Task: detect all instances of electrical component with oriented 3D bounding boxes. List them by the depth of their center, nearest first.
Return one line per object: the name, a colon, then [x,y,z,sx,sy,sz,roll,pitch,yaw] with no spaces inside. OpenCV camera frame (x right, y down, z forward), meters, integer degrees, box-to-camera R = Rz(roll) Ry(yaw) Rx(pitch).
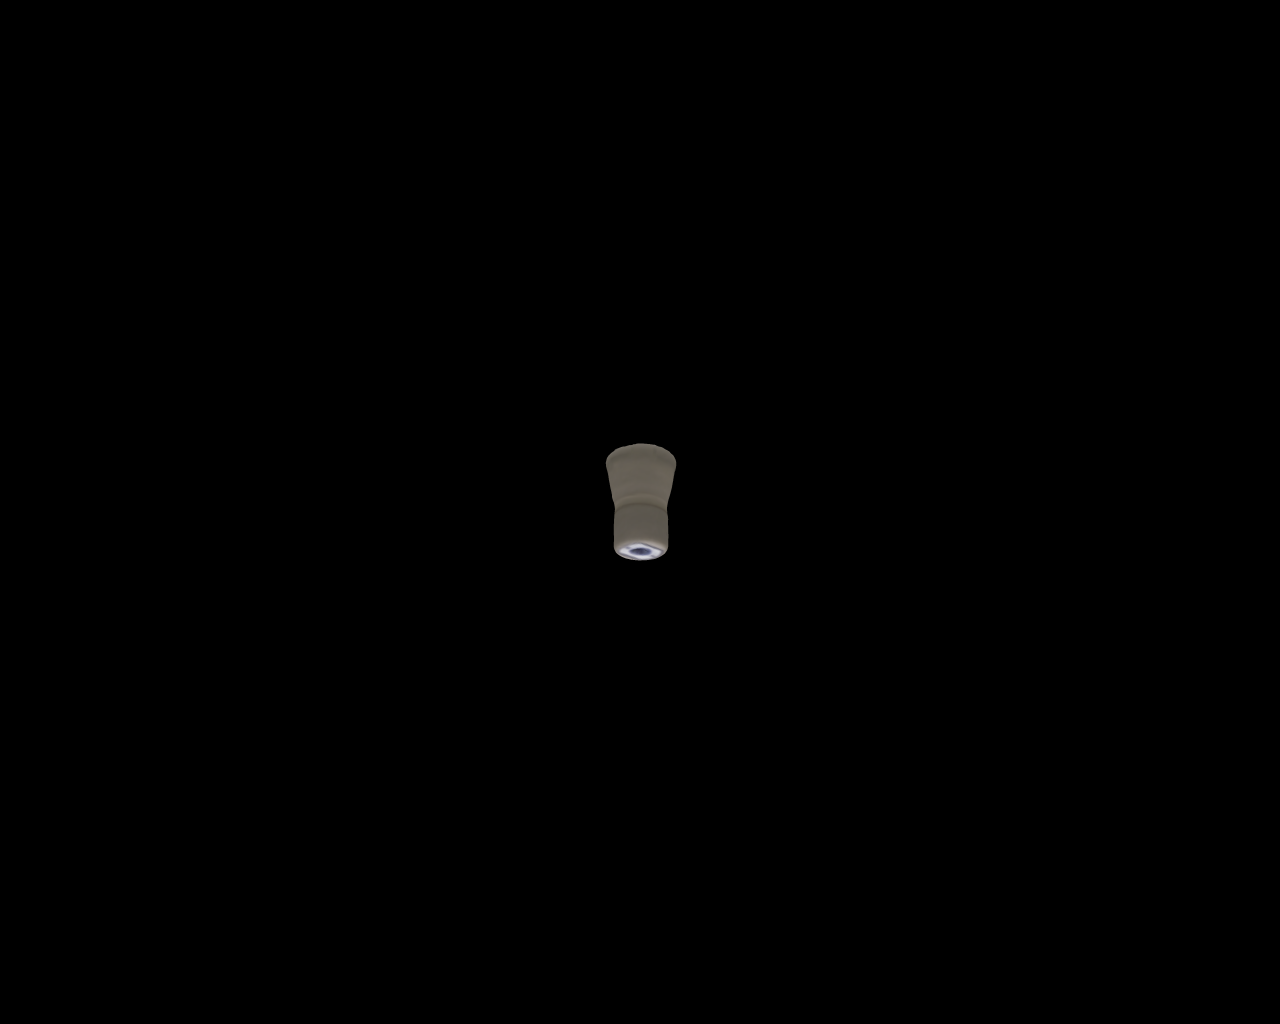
electrical component: [0.001,-0.003,0.650,0.044,0.065,0.044,0,-25,0]
